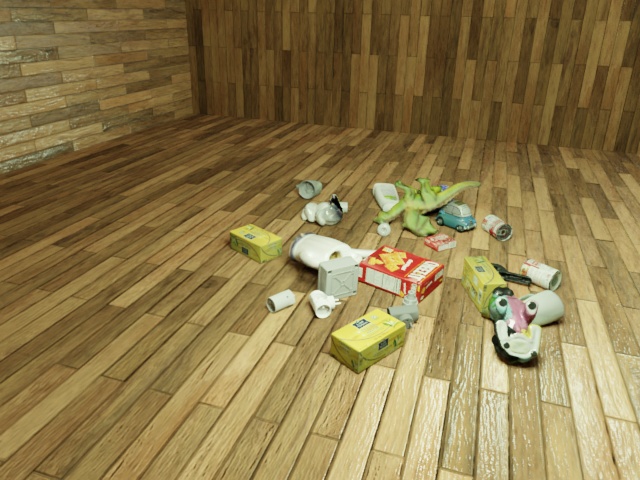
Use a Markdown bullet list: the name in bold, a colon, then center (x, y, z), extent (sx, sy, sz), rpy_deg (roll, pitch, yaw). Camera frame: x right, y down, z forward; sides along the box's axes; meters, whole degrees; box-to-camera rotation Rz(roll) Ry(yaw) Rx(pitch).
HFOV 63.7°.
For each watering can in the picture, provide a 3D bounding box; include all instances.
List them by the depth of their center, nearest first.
- **watering can**: center (0.048, 0.044, 1.659), extent (0.226, 0.103, 0.349), rpy_deg (18, 16, 36)

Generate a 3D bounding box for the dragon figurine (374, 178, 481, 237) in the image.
- **dragon figurine**: center (0.404, -0.116, 1.961), extent (0.409, 0.120, 0.248), rpy_deg (-3, 61, 18)

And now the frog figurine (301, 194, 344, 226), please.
- **frog figurine**: center (0.006, -0.101, 2.001), extent (0.158, 0.121, 0.140), rpy_deg (-30, 25, 19)
